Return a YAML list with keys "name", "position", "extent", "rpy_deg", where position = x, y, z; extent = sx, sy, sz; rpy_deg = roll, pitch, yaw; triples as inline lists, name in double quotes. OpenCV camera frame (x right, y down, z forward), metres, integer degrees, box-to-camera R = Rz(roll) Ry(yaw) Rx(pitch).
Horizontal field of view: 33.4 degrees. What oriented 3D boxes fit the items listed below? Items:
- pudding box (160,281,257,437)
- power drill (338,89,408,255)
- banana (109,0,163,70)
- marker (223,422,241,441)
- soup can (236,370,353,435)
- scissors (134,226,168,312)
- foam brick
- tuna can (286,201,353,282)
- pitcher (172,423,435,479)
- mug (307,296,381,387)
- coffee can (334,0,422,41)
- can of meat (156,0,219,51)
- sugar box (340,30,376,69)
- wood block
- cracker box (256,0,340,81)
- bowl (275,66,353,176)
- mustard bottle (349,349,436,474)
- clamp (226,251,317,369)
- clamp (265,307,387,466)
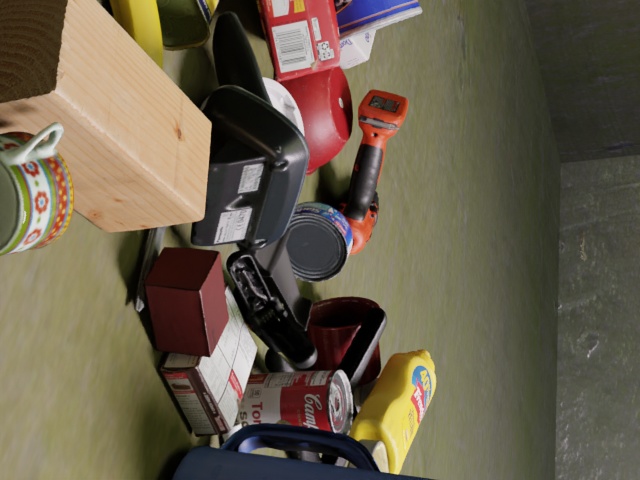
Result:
- name: "pudding box"
  position: [-0.098, 0.107, 0.965]
  extent: [0.113, 0.039, 0.090]
  rpy_deg: [-76, 152, -49]
- name: "power drill"
  position: [0.063, -0.090, 1.347]
  extent: [0.184, 0.057, 0.188]
  rpy_deg: [-68, 171, -67]
- name: "banana"
  position: [-0.161, -0.188, 0.871]
  extent: [0.069, 0.037, 0.198]
  rpy_deg: [-38, 121, -46]
- name: "marker"
  position: [-0.077, 0.235, 1.017]
  extent: [0.020, 0.020, 0.121]
  rpy_deg: [-21, 104, -70]
- name: "soup can"
  position: [-0.026, 0.164, 1.054]
  extent: [0.068, 0.102, 0.068]
  rpy_deg: [-5, 90, -70]
- name: "scissors"
  position: [-0.129, -0.021, 0.941]
  extent: [0.096, 0.016, 0.202]
  rpy_deg: [44, 45, -61]
- name: "foam brick"
  position: [-0.111, 0.052, 0.895]
  extent: [0.053, 0.051, 0.078]
  rpy_deg: [-67, 160, -50]
- name: "tuna can"
  position: [-0.008, 0.001, 1.171]
  extent: [0.033, 0.086, 0.086]
  rpy_deg: [-63, 143, -58]
- name: "pitcher"
  position: [0.001, 0.240, 0.901]
  extent: [0.145, 0.243, 0.149]
  rpy_deg: [11, 80, -73]
- name: "mug"
  position: [0.027, 0.116, 1.249]
  extent: [0.117, 0.093, 0.081]
  rpy_deg: [-104, -173, -71]
- name: "coffee can"
  position: [0.045, -0.306, 1.197]
  extent: [0.140, 0.103, 0.102]
  rpy_deg: [71, 22, -8]
- name: "can of meat"
  position: [-0.127, -0.234, 0.942]
  extent: [0.084, 0.057, 0.102]
  rpy_deg: [-78, 155, -44]
- name: "sugar box"
  position: [0.002, -0.297, 1.270]
  extent: [0.176, 0.048, 0.093]
  rpy_deg: [51, 37, -33]
- name: "wood block"
  position: [-0.163, -0.087, 0.756]
  extent: [0.206, 0.090, 0.091]
  rpy_deg: [46, 41, -60]
- name: "cracker box"
  position: [-0.033, -0.268, 1.088]
  extent: [0.214, 0.072, 0.164]
  rpy_deg: [-103, -179, -69]
- name: "bowl"
  position: [0.000, -0.160, 1.280]
  extent: [0.162, 0.055, 0.162]
  rpy_deg: [-5, 90, -71]
- name: "mustard bottle"
  position: [0.089, 0.184, 1.207]
  extent: [0.191, 0.058, 0.096]
  rpy_deg: [-53, 141, -53]
- name: "clamp"
  position: [-0.045, 0.078, 1.005]
  extent: [0.120, 0.039, 0.171]
  rpy_deg: [59, -7, 11]
- name: "clamp"
  position: [-0.001, 0.183, 1.159]
  extent: [0.164, 0.036, 0.210]
  rpy_deg: [-10, 115, -40]
